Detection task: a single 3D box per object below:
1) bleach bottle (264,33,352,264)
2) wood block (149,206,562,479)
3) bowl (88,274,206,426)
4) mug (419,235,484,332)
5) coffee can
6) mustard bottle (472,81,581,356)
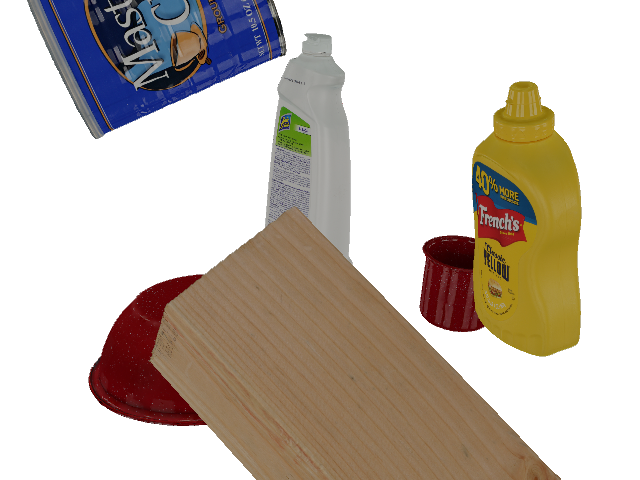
[{"bbox_3d":[-0.007,-0.090,1.129,0.103,0.251,0.067,20,23,39],"label":"bleach bottle"},{"bbox_3d":[0.017,0.097,0.545,0.090,0.206,0.090,-39,-11,-27],"label":"wood block"},{"bbox_3d":[-0.082,0.065,0.743,0.162,0.055,0.162,-2,20,1],"label":"bowl"},{"bbox_3d":[0.168,0.052,1.203,0.117,0.081,0.093,7,24,4],"label":"mug"},{"bbox_3d":[-0.107,-0.142,0.706,0.140,0.103,0.103,-25,3,-6],"label":"coffee can"},{"bbox_3d":[0.144,-0.019,0.755,0.058,0.192,0.096,-16,29,-18],"label":"mustard bottle"}]
